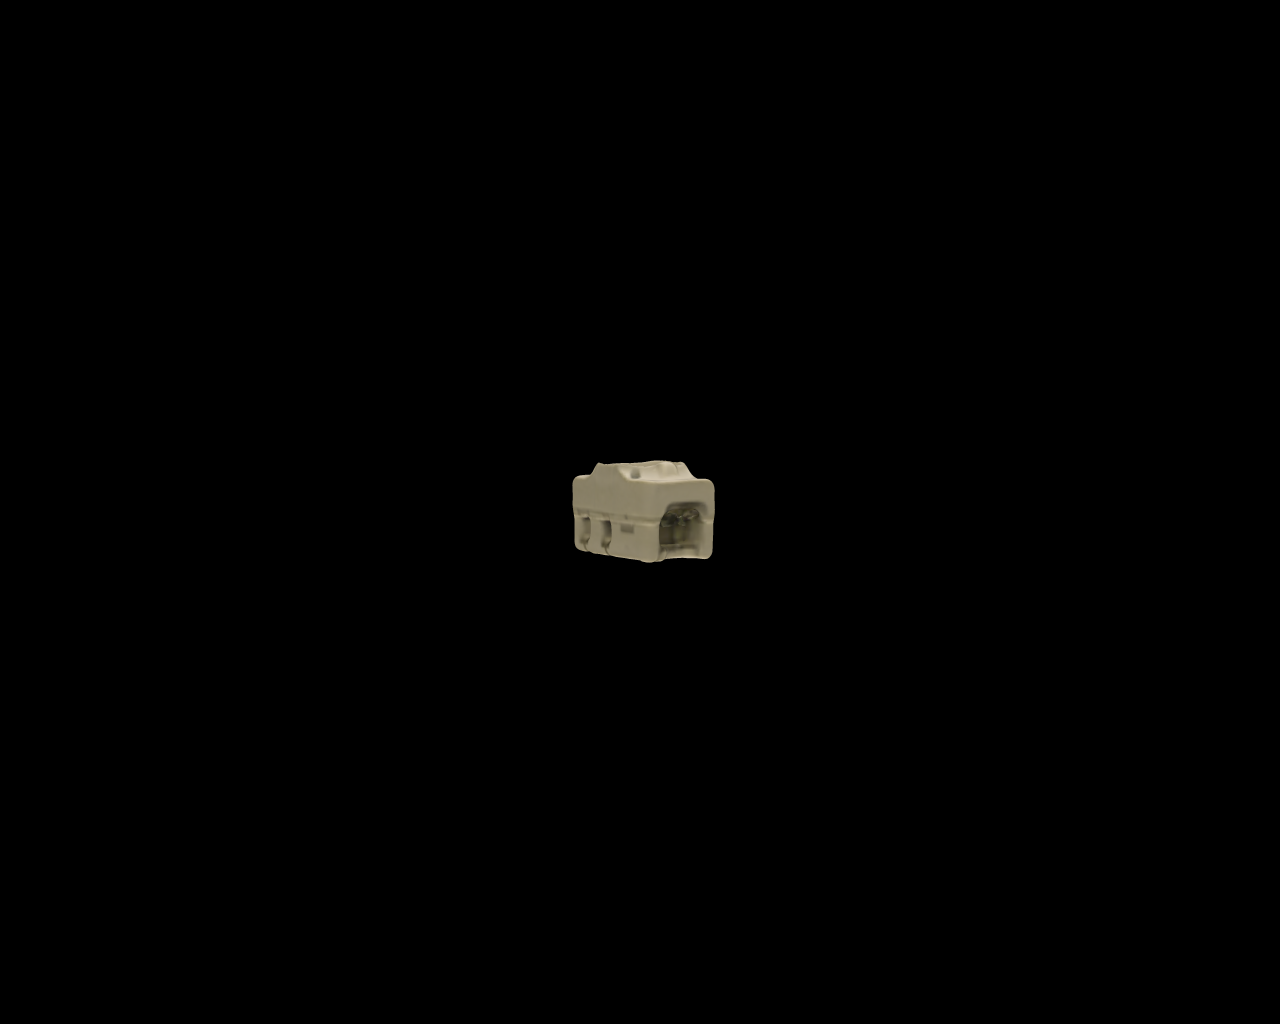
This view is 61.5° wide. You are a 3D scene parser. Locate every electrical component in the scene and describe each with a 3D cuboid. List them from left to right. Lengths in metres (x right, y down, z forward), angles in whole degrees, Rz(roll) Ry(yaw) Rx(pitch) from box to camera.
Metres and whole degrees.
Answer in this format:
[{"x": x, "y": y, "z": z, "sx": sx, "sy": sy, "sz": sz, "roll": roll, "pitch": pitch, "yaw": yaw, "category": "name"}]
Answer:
[{"x": 0.001, "y": -0.003, "z": 0.650, "sx": 0.050, "sy": 0.055, "sz": 0.089, "roll": -3, "pitch": 6, "yaw": -32, "category": "electrical component"}]
